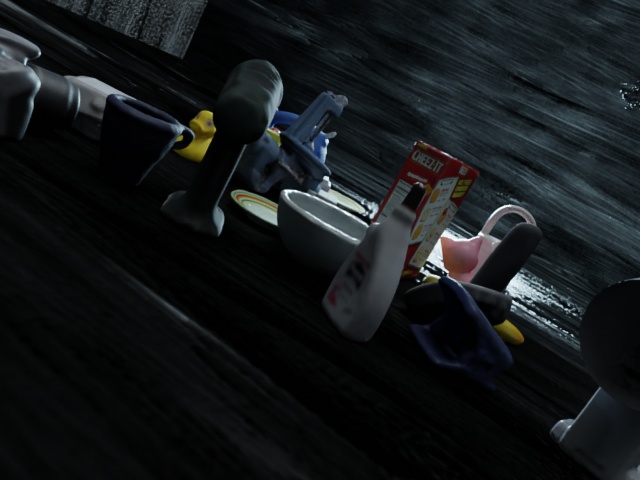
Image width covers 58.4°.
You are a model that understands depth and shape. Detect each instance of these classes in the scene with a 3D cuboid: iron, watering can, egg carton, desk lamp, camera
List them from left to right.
[{"bbox_3d":[-0.350,-0.181,0.669,0.137,0.101,0.142,15,18,-45],"label":"camera"},{"bbox_3d":[-0.309,-0.182,0.825,0.150,0.069,0.107,26,13,-10],"label":"egg carton"},{"bbox_3d":[-0.088,-0.247,1.377,0.258,0.141,0.119,31,13,13],"label":"iron"},{"bbox_3d":[0.343,0.027,1.099,0.101,0.194,0.173,26,13,-8],"label":"watering can"},{"bbox_3d":[0.331,0.143,0.579,0.204,0.213,0.117,16,17,-43],"label":"desk lamp"}]

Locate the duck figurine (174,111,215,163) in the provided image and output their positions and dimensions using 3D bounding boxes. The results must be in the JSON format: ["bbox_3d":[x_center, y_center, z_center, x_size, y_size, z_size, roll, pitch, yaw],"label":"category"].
[{"bbox_3d":[-0.209,-0.187,1.020,0.077,0.086,0.105,31,13,11],"label":"duck figurine"}]

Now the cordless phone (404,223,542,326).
[{"bbox_3d":[0.214,0.046,0.776,0.148,0.185,0.093,16,17,-42],"label":"cordless phone"}]

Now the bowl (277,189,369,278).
[{"bbox_3d":[0.007,0.003,0.760,0.167,0.074,0.167,27,13,-6],"label":"bowl"}]

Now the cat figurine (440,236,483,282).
[{"bbox_3d":[0.256,0.050,0.998,0.127,0.117,0.067,37,16,35],"label":"cat figurine"}]

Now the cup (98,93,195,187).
[{"bbox_3d":[-0.216,-0.112,0.694,0.118,0.095,0.091,13,20,-50],"label":"cup"}]

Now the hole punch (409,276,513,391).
[{"bbox_3d":[0.173,0.106,0.672,0.101,0.091,0.108,24,13,-17],"label":"hole punch"}]

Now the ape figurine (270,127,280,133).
[{"bbox_3d":[-0.119,-0.208,1.273,0.078,0.092,0.076,29,13,3],"label":"ape figurine"}]

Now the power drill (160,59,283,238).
[{"bbox_3d":[-0.109,-0.117,0.682,0.076,0.208,0.229,25,13,-13],"label":"power drill"}]

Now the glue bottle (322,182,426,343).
[{"bbox_3d":[0.063,0.017,0.598,0.037,0.173,0.078,20,15,-33],"label":"glue bottle"}]

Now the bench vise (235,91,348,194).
[{"bbox_3d":[-0.038,-0.176,1.031,0.121,0.219,0.208,34,14,25],"label":"bench vise"}]
